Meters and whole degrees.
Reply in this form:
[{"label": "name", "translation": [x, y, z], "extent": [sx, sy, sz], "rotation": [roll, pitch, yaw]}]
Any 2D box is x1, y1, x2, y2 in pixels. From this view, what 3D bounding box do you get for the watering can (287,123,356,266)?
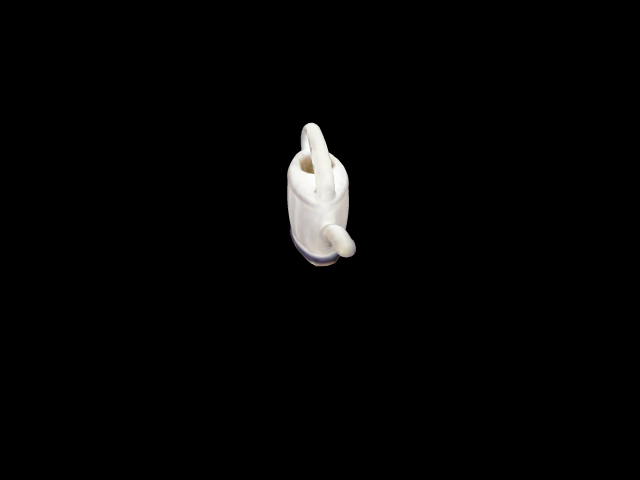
[{"label": "watering can", "translation": [0.003, -0.043, 0.850], "extent": [0.104, 0.219, 0.356], "rotation": [-6, 44, -6]}]
